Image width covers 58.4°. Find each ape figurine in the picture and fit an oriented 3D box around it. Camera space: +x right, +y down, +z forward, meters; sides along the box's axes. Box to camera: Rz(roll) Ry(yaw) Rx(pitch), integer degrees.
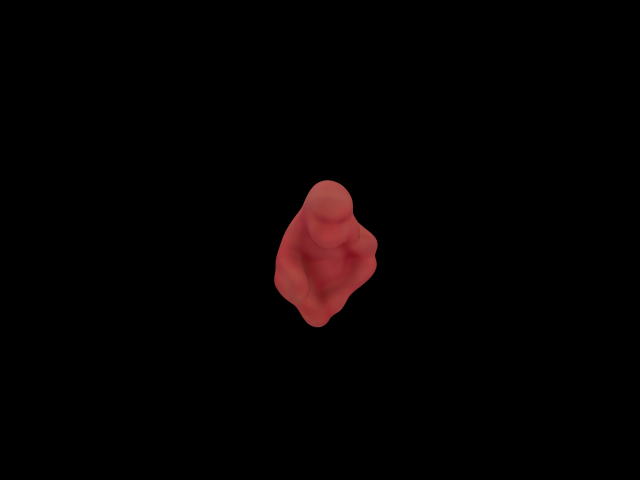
[{"bbox_3d":[0.004,0.001,0.400,0.078,0.092,0.076,-8,39,-10],"label":"ape figurine"}]
